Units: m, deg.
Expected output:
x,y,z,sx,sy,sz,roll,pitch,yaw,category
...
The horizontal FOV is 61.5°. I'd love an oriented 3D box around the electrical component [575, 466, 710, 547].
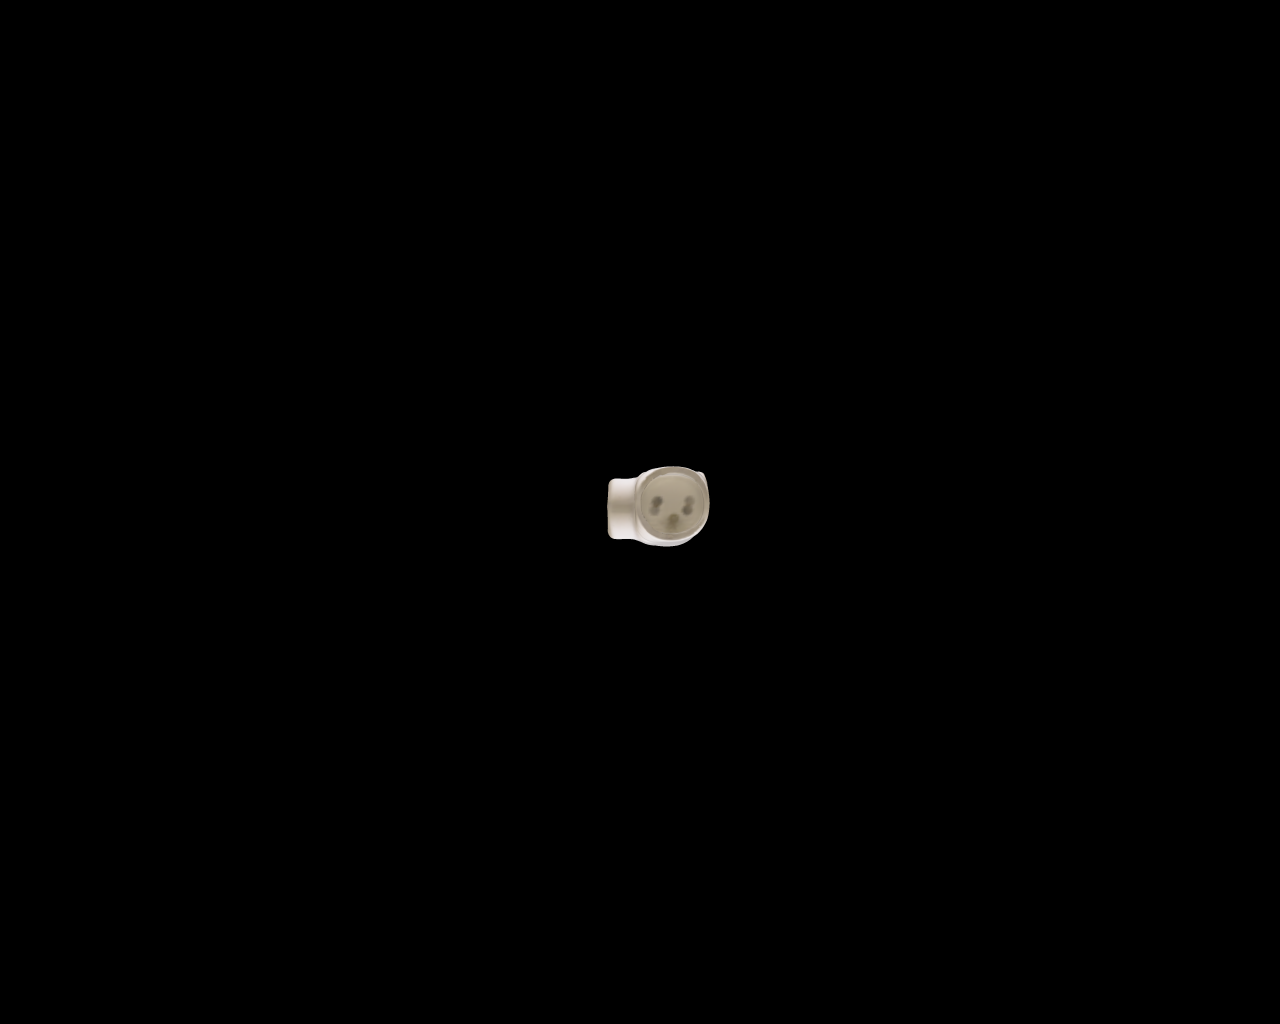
x,y,z,sx,sy,sz,roll,pitch,yaw,category
0.001,-0.003,0.650,0.079,0.044,0.077,0,-4,0,electrical component
